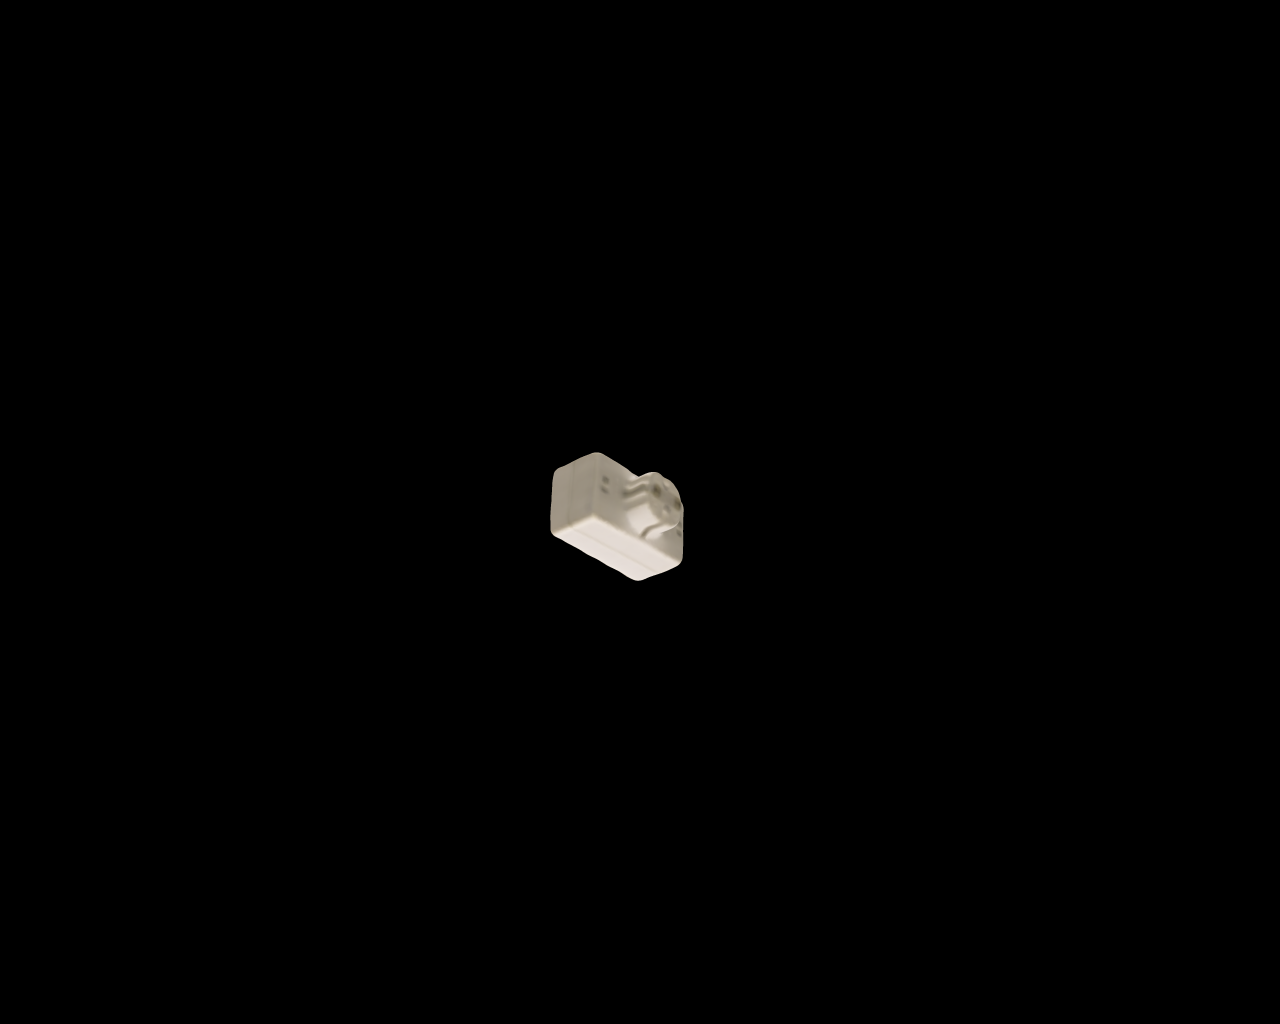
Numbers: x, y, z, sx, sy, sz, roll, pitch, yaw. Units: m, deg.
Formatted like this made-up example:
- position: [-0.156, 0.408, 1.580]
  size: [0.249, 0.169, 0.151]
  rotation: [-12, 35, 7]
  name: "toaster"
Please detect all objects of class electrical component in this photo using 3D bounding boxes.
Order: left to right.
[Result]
- position: [0.001, -0.003, 0.650]
  size: [0.075, 0.047, 0.083]
  rotation: [-24, -38, 34]
  name: "electrical component"
